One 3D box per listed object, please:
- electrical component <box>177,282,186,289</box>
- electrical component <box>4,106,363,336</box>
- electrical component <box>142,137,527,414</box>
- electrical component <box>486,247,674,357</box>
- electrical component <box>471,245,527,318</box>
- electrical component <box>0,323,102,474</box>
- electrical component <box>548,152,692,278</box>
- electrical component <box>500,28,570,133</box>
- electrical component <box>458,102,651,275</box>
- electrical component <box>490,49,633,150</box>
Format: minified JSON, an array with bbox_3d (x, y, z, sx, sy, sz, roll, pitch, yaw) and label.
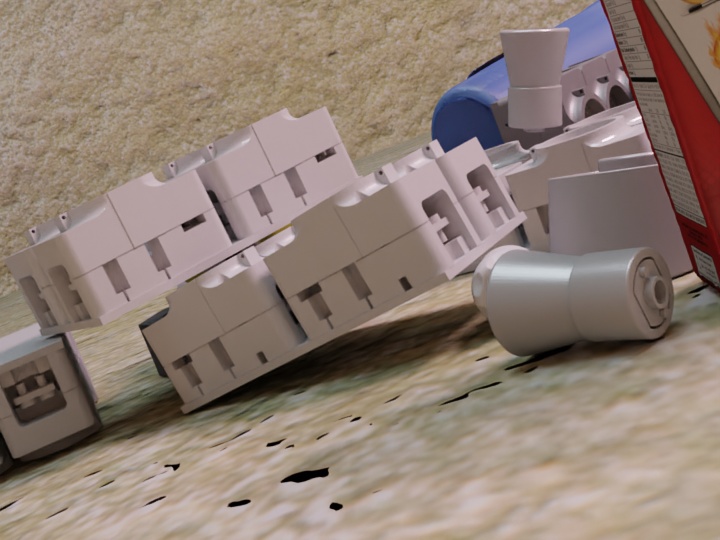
[{"bbox_3d":[-0.106,0.017,0.833,0.055,0.055,0.047,-28,14,-39],"label":"electrical component"},{"bbox_3d":[-0.105,-0.034,0.639,0.186,0.060,0.105,-31,11,-32],"label":"electrical component"},{"bbox_3d":[-0.018,0.000,0.577,0.186,0.060,0.105,-28,3,33],"label":"electrical component"},{"bbox_3d":[0.088,0.011,0.420,0.065,0.044,0.044,-7,16,44],"label":"electrical component"},{"bbox_3d":[0.073,0.005,0.519,0.035,0.035,0.061,-19,6,13],"label":"electrical component"},{"bbox_3d":[-0.226,0.082,0.680,0.105,0.060,0.186,-23,8,-13],"label":"electrical component"},{"bbox_3d":[0.139,-0.025,0.524,0.099,0.064,0.099,-8,4,1],"label":"electrical component"},{"bbox_3d":[0.113,-0.122,0.693,0.044,0.065,0.044,-2,13,1],"label":"electrical component"},{"bbox_3d":[0.116,-0.052,0.687,0.186,0.060,0.105,-15,10,37],"label":"electrical component"},{"bbox_3d":[0.170,-0.108,0.810,0.062,0.089,0.150,-16,10,37],"label":"electrical component"}]
